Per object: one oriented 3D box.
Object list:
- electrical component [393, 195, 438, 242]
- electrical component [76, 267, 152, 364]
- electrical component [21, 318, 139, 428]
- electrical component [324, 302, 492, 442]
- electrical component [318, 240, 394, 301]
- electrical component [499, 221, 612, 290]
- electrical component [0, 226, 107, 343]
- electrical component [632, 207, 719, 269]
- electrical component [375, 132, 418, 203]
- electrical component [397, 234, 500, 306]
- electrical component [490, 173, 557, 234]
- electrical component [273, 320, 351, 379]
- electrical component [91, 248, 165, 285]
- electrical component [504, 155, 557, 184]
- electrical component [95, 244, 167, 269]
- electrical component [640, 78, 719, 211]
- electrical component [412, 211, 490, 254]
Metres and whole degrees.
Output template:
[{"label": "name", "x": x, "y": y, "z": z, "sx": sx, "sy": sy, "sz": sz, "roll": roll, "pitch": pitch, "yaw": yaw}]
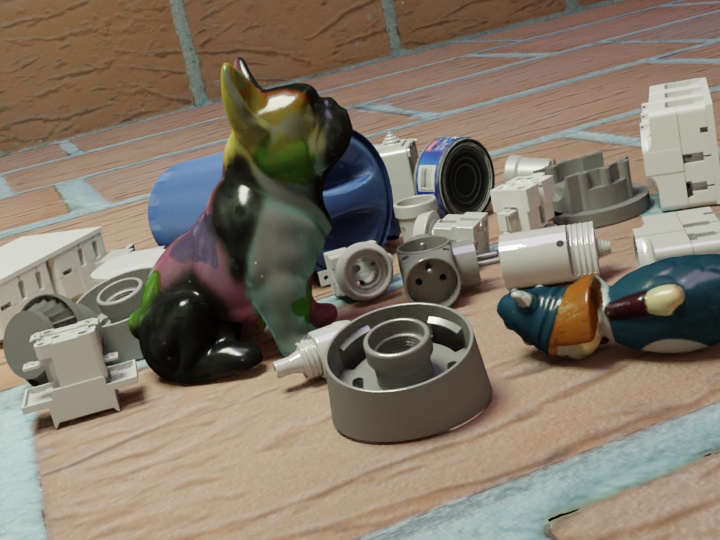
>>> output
[{"label": "electrical component", "x": 0.055, "y": -0.042, "z": 0.991, "sx": 0.040, "sy": 0.046, "sz": 0.040, "roll": -11, "pitch": 16, "yaw": 3}, {"label": "electrical component", "x": -0.188, "y": 0.042, "z": 0.895, "sx": 0.099, "sy": 0.064, "sz": 0.099, "roll": -14, "pitch": 28, "yaw": 8}, {"label": "electrical component", "x": -0.201, "y": 0.070, "z": 0.760, "sx": 0.081, "sy": 0.063, "sz": 0.042, "roll": -15, "pitch": 16, "yaw": -11}, {"label": "electrical component", "x": 0.028, "y": 0.065, "z": 0.645, "sx": 0.099, "sy": 0.064, "sz": 0.099, "roll": -10, "pitch": 30, "yaw": 6}, {"label": "electrical component", "x": 0.000, "y": 0.000, "z": 0.889, "sx": 0.066, "sy": 0.048, "sz": 0.055, "roll": -15, "pitch": 8, "yaw": -11}, {"label": "electrical component", "x": 0.149, "y": -0.011, "z": 0.815, "sx": 0.081, "sy": 0.043, "sz": 0.043, "roll": -8, "pitch": 16, "yaw": 15}, {"label": "electrical component", "x": -0.342, "y": 0.018, "z": 1.062, "sx": 0.105, "sy": 0.060, "sz": 0.186, "roll": -6, "pitch": 17, "yaw": 23}, {"label": "electrical component", "x": 0.217, "y": -0.005, "z": 0.727, "sx": 0.056, "sy": 0.050, "sz": 0.089, "roll": -9, "pitch": 16, "yaw": 11}, {"label": "electrical component", "x": 0.031, "y": -0.091, "z": 1.088, "sx": 0.061, "sy": 0.096, "sz": 0.061, "roll": -9, "pitch": 15, "yaw": 13}, {"label": "electrical component", "x": 0.071, "y": -0.003, "z": 0.844, "sx": 0.079, "sy": 0.044, "sz": 0.077, "roll": -12, "pitch": 15, "yaw": 2}, {"label": "electrical component", "x": 0.144, "y": -0.048, "z": 0.926, "sx": 0.048, "sy": 0.055, "sz": 0.066, "roll": 2, "pitch": 21, "yaw": 42}, {"label": "electrical component", "x": -0.029, "y": 0.058, "z": 0.725, "sx": 0.061, "sy": 0.035, "sz": 0.035, "roll": -19, "pitch": 16, "yaw": -15}, {"label": "electrical component", "x": -0.201, "y": 0.014, "z": 0.984, "sx": 0.080, "sy": 0.051, "sz": 0.080, "roll": -11, "pitch": 15, "yaw": 3}, {"label": "electrical component", "x": 0.177, "y": -0.098, "z": 1.112, "sx": 0.046, "sy": 0.040, "sz": 0.040, "roll": 4, "pitch": 22, "yaw": 30}, {"label": "electrical component", "x": -0.220, "y": 0.002, "z": 1.057, "sx": 0.064, "sy": 0.042, "sz": 0.081, "roll": -8, "pitch": 16, "yaw": 8}, {"label": "electrical component", "x": 0.295, "y": -0.118, "z": 0.991, "sx": 0.062, "sy": 0.089, "sz": 0.150, "roll": -7, "pitch": 16, "yaw": 18}, {"label": "electrical component", "x": 0.078, "y": -0.026, "z": 0.922, "sx": 0.055, "sy": 0.048, "sz": 0.066, "roll": 3, "pitch": 21, "yaw": 23}]
